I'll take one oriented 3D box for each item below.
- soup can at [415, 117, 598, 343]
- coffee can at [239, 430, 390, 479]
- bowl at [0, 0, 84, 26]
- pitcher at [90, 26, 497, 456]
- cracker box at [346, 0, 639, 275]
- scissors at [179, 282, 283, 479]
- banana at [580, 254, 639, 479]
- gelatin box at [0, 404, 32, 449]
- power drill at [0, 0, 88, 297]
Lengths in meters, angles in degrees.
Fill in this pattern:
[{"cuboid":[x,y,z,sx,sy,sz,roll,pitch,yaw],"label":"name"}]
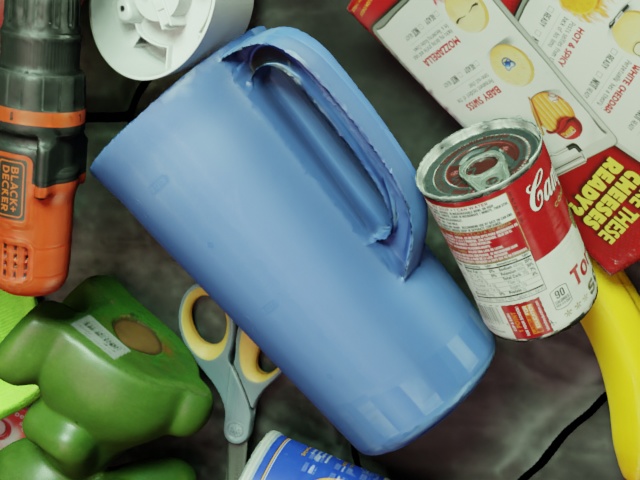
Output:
[{"cuboid":[0.101,-0.004,0.566,0.069,0.068,0.102,-16,121,21],"label":"soup can"},{"cuboid":[0.014,0.196,0.684,0.140,0.102,0.103,20,110,11],"label":"coffee can"},{"cuboid":[-0.183,-0.181,0.644,0.162,0.055,0.162,-2,87,32],"label":"bowl"},{"cuboid":[-0.004,0.001,0.621,0.145,0.149,0.243,-41,94,1],"label":"pitcher"},{"cuboid":[0.133,-0.103,0.542,0.214,0.072,0.164,45,151,1],"label":"cracker box"},{"cuboid":[-0.070,0.113,0.728,0.096,0.016,0.202,25,106,14],"label":"scissors"},{"cuboid":[0.164,0.053,0.636,0.070,0.037,0.198,-32,92,41],"label":"banana"},{"cuboid":[-0.252,0.131,0.781,0.089,0.030,0.073,28,112,-6],"label":"gelatin box"},{"cuboid":[-0.220,-0.071,0.600,0.188,0.057,0.184,12,106,15],"label":"power drill"}]
